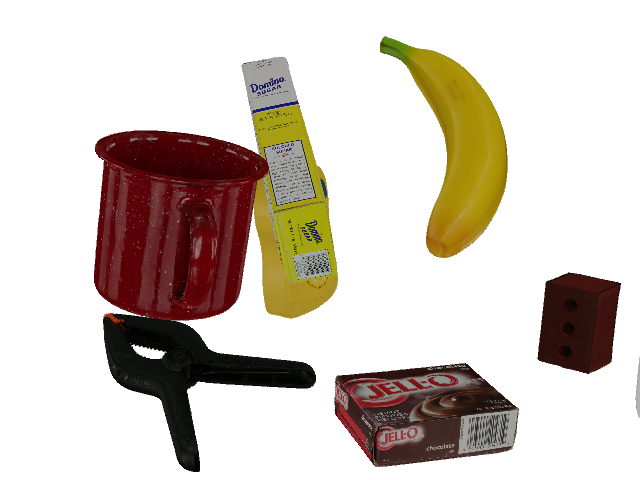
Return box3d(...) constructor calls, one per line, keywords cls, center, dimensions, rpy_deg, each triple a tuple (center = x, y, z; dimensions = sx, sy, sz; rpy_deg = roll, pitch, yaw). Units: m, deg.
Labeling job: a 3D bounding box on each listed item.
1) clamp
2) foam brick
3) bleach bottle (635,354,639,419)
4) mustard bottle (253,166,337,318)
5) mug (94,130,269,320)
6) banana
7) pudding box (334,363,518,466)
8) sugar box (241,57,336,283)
box3d(cls="clamp", center=(-0.120, 0.119, 0.992), dimensions=(0.164, 0.036, 0.210), rpy_deg=(-24, 42, -38))
box3d(cls="foam brick", center=(0.234, 0.074, 0.968), dimensions=(0.053, 0.078, 0.051), rpy_deg=(13, 18, 36))
box3d(cls="bleach bottle", center=(0.287, 0.060, 0.761), dimensions=(0.103, 0.068, 0.250), rpy_deg=(10, 22, 19))
box3d(cls="mustard bottle", center=(-0.028, -0.024, 1.095), dimensions=(0.058, 0.191, 0.096), rpy_deg=(11, 29, 35))
box3d(cls="mug", center=(-0.075, -0.004, 0.571), dimensions=(0.093, 0.081, 0.117), rpy_deg=(1, 21, -23))
box3d(cls="banana", center=(0.084, -0.061, 0.676), dimensions=(0.069, 0.198, 0.037), rpy_deg=(-4, -44, -6))
box3d(cls="pudding box", center=(0.076, 0.127, 0.793), dimensions=(0.113, 0.039, 0.090), rpy_deg=(-1, 17, -18))
box3d(cls="sugar box", center=(-0.026, -0.061, 0.878), dimensions=(0.048, 0.176, 0.093), rpy_deg=(-10, -40, -1))
